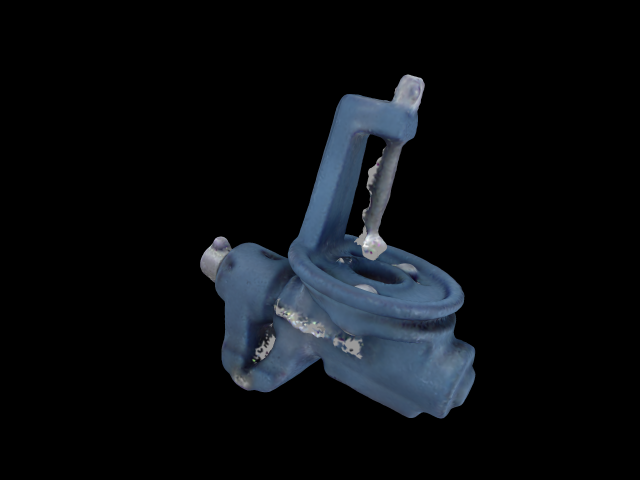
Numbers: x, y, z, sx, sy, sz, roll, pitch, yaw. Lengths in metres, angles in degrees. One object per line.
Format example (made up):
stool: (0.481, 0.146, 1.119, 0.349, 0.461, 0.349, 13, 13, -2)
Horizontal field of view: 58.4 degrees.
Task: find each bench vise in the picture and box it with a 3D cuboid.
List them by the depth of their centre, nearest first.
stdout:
bench vise: (0.001, 0.003, 0.388, 0.207, 0.220, 0.121, 2, 10, 10)
